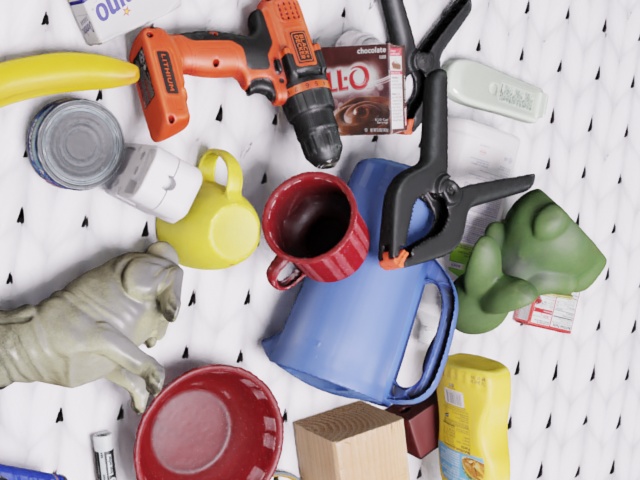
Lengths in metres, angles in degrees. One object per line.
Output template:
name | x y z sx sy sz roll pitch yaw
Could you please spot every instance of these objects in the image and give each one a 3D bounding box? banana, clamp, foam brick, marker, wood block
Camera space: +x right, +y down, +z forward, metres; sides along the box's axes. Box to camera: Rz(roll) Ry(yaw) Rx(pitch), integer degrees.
banana | -0.259 -0.134 0.947 0.197 0.070 0.037 -26 151 -31
clamp | 0.128 -0.045 1.063 0.164 0.036 0.209 38 64 -20
foam brick | 0.121 0.202 1.210 0.078 0.053 0.051 -29 109 -25
clamp | 0.112 -0.200 1.164 0.120 0.039 0.171 -2 102 -24
marker | -0.207 0.248 1.046 0.020 0.020 0.121 -9 100 -29
wood block | 0.042 0.292 1.154 0.090 0.090 0.206 -13 102 -29

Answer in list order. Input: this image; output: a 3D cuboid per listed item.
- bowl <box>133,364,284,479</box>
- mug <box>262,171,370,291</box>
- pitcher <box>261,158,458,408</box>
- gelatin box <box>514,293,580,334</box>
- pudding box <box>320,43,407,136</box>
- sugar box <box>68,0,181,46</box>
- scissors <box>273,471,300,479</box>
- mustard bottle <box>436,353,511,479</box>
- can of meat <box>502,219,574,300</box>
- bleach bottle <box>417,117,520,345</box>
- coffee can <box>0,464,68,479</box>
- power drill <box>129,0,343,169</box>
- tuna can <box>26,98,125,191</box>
bowl | -0.119 0.199 1.070 0.161 0.055 0.162 -4 98 -29
mug | -0.007 0.001 1.027 0.117 0.093 0.081 -52 154 -6
pitcher | 0.058 0.046 1.105 0.149 0.145 0.243 25 80 -24
gelatin box | 0.279 0.065 1.297 0.073 0.030 0.089 14 89 -32
pudding box | 0.032 -0.151 1.082 0.039 0.114 0.090 -16 106 -57
sugar box | -0.203 -0.276 0.970 0.093 0.048 0.176 -32 109 -24
scissors | -0.106 0.294 1.112 0.201 0.016 0.096 -9 100 -28
mustard bottle | 0.165 0.224 1.150 0.058 0.096 0.191 -6 99 -31
can of meat | 0.248 0.021 1.233 0.057 0.102 0.084 9 89 -35
bleach bottle | 0.148 -0.005 1.195 0.102 0.068 0.251 14 91 -32
coffee can | -0.305 0.246 0.942 0.140 0.103 0.103 19 86 -30
power drill | -0.077 -0.144 1.025 0.187 0.057 0.184 -12 76 -29
tuna can | -0.225 -0.088 0.987 0.086 0.034 0.086 -4 98 -30
